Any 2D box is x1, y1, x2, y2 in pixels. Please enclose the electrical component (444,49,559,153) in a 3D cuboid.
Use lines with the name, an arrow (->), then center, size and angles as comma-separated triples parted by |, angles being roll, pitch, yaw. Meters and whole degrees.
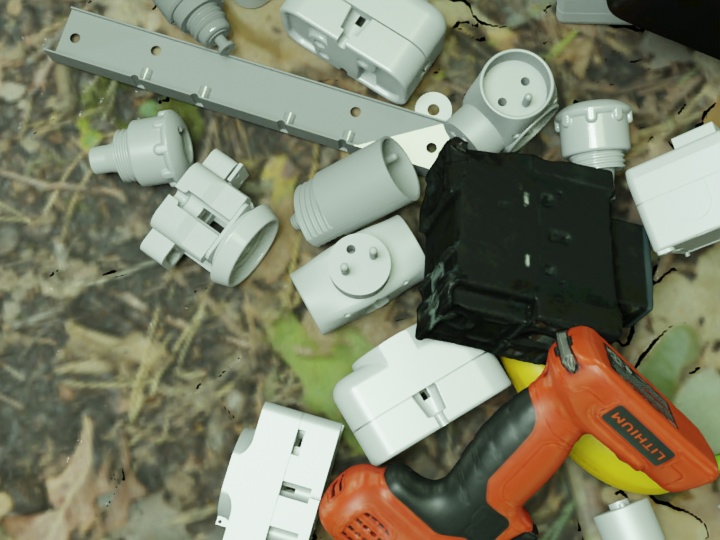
electrical component -> 0.079, -0.089, 0.660 | 0.079, 0.077, 0.044 | -42, 82, -6

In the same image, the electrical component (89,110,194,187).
electrical component -> -0.139, -0.073, 0.679 | 0.062, 0.048, 0.048 | -8, 80, 7

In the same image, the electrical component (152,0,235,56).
electrical component -> -0.108, -0.172, 0.697 | 0.040, 0.040, 0.078 | -36, 81, -5

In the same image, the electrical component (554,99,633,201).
electrical component -> 0.148, -0.074, 0.674 | 0.048, 0.048, 0.062 | -5, 87, 0

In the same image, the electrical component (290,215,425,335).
electrical component -> 0.000, 0.000, 0.645 | 0.077, 0.079, 0.043 | -29, 81, -4

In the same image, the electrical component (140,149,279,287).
electrical component -> -0.088, -0.026, 0.663 | 0.057, 0.058, 0.078 | 35, 82, 10

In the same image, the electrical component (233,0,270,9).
electrical component -> -0.054, -0.222, 0.695 | 0.095, 0.059, 0.053 | -36, 81, -5

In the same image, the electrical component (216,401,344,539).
electrical component -> -0.049, 0.127, 0.638 | 0.056, 0.050, 0.089 | 16, 81, 4

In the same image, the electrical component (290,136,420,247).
electrical component -> -0.008, -0.045, 0.665 | 0.081, 0.043, 0.043 | -26, 79, 25

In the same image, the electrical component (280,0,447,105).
electrical component -> 0.005, -0.158, 0.686 | 0.095, 0.053, 0.059 | 33, 82, 6

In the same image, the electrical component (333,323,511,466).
electrical component -> 0.034, 0.068, 0.645 | 0.095, 0.053, 0.059 | -31, 81, -4

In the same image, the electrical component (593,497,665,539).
electrical component -> 0.165, 0.167, 0.633 | 0.044, 0.044, 0.065 | -20, 75, -2

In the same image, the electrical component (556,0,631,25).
electrical component -> 0.162, -0.194, 0.689 | 0.096, 0.061, 0.061 | 3, 82, 8

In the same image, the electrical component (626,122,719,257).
electrical component -> 0.206, -0.047, 0.646 | 0.062, 0.096, 0.061 | -24, 79, 27

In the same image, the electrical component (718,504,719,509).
electrical component -> 0.282, 0.120, 0.626 | 0.121, 0.079, 0.063 | -42, 104, -6
